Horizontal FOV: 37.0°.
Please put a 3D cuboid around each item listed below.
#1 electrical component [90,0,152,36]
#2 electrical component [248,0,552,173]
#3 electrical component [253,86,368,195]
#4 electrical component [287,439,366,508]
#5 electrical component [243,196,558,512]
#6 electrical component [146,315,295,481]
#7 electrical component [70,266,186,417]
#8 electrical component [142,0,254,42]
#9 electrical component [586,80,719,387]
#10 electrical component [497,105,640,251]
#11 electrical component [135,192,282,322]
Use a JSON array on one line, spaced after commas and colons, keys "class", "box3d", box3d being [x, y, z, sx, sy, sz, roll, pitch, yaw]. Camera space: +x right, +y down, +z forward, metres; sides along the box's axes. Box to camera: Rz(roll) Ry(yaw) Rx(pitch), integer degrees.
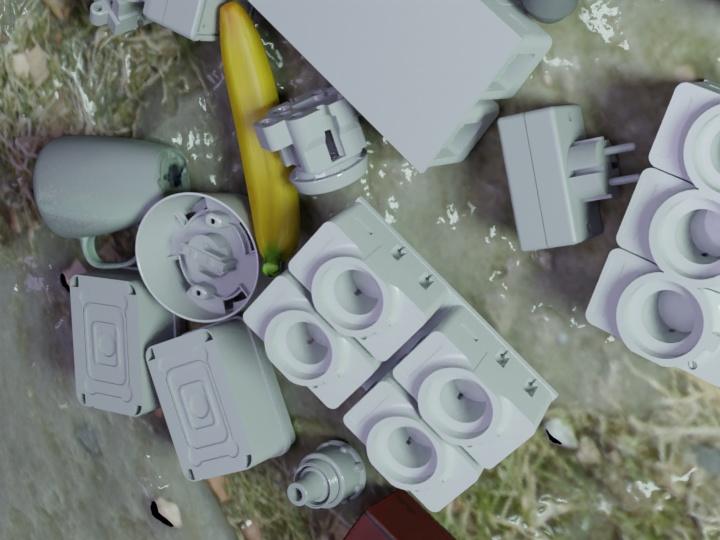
[{"class": "electrical component", "box3d": [-0.172, -0.213, 0.811, 0.048, 0.066, 0.055, 58, 156, 10]}, {"class": "electrical component", "box3d": [0.021, -0.167, 0.699, 0.186, 0.060, 0.105, 47, 120, 17]}, {"class": "electrical component", "box3d": [-0.027, -0.088, 0.740, 0.058, 0.078, 0.057, 26, 139, 58]}, {"class": "electrical component", "box3d": [-0.029, 0.155, 0.791, 0.048, 0.062, 0.048, 7, 103, 32]}, {"class": "electrical component", "box3d": [0.023, 0.059, 0.716, 0.186, 0.060, 0.105, 45, 120, 3]}, {"class": "electrical component", "box3d": [-0.107, 0.098, 0.834, 0.078, 0.057, 0.113, -19, 88, 34]}, {"class": "electrical component", "box3d": [-0.187, 0.055, 0.878, 0.078, 0.057, 0.113, 6, 102, 32]}, {"class": "electrical component", "box3d": [-0.111, -0.219, 0.773, 0.061, 0.062, 0.096, 29, 113, 25]}, {"class": "electrical component", "box3d": [0.200, -0.022, 0.609, 0.089, 0.062, 0.150, 28, 113, 26]}, {"class": "electrical component", "box3d": [0.133, -0.059, 0.654, 0.076, 0.047, 0.083, -8, 95, 34]}, {"class": "electrical component", "box3d": [-0.111, -0.012, 0.811, 0.099, 0.064, 0.099, 7, 103, 32]}]
